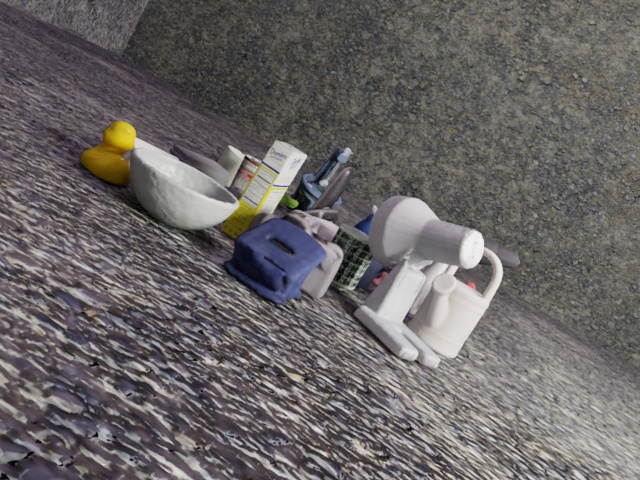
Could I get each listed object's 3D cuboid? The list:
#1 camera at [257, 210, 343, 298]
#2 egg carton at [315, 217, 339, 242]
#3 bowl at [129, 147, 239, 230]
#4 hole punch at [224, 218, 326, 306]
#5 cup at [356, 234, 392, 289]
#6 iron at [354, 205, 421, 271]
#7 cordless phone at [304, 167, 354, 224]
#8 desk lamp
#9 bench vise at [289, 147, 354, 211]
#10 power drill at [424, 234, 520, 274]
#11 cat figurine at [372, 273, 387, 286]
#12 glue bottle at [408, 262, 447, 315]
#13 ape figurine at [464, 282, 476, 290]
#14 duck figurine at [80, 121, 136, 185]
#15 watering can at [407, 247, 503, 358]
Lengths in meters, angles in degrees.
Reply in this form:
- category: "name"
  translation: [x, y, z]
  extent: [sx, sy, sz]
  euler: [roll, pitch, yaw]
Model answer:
- category: "camera"
  translation: [-0.024, 0.011, 0.929]
  extent: [0.143, 0.101, 0.137]
  euler: [33, 10, 12]
- category: "egg carton"
  translation: [0.011, 0.004, 1.162]
  extent: [0.107, 0.069, 0.151]
  euler: [35, 11, 27]
- category: "bowl"
  translation: [-0.206, -0.062, 0.829]
  extent: [0.167, 0.074, 0.167]
  euler: [30, 10, -5]
- category: "hole punch"
  translation: [-0.058, 0.025, 0.783]
  extent: [0.108, 0.091, 0.101]
  euler: [33, 10, 17]
- category: "cup"
  translation: [0.097, 0.052, 1.099]
  extent: [0.092, 0.095, 0.117]
  euler: [20, 14, -49]
- category: "iron"
  translation: [0.174, 0.020, 1.355]
  extent: [0.259, 0.141, 0.118]
  euler: [24, 11, -33]
- category: "cordless phone"
  translation: [0.007, -0.089, 1.276]
  extent: [0.094, 0.185, 0.148]
  euler: [32, 10, 7]
- category: "desk lamp"
  translation: [0.148, 0.052, 0.898]
  extent: [0.118, 0.213, 0.202]
  euler: [22, 13, -41]
- category: "bench vise"
  translation: [-0.006, -0.160, 1.496]
  extent: [0.122, 0.219, 0.206]
  euler: [23, 12, -39]
- category: "power drill"
  translation: [0.303, 0.067, 1.304]
  extent: [0.229, 0.208, 0.076]
  euler: [33, 10, 13]
- category: "cat figurine"
  translation: [0.161, 0.050, 1.235]
  extent: [0.128, 0.117, 0.067]
  euler: [27, 10, -22]
- category: "glue bottle"
  translation: [0.231, 0.074, 1.155]
  extent: [0.078, 0.173, 0.037]
  euler: [21, 14, -45]
- category: "ape figurine"
  translation: [0.347, 0.142, 1.404]
  extent: [0.077, 0.092, 0.076]
  euler: [34, 10, 21]
- category: "duck figurine"
  translation: [-0.310, -0.138, 0.870]
  extent: [0.078, 0.086, 0.104]
  euler: [22, 13, -41]
- category: "watering can"
  translation: [0.242, 0.100, 0.997]
  extent: [0.100, 0.194, 0.173]
  euler: [33, 10, 14]
